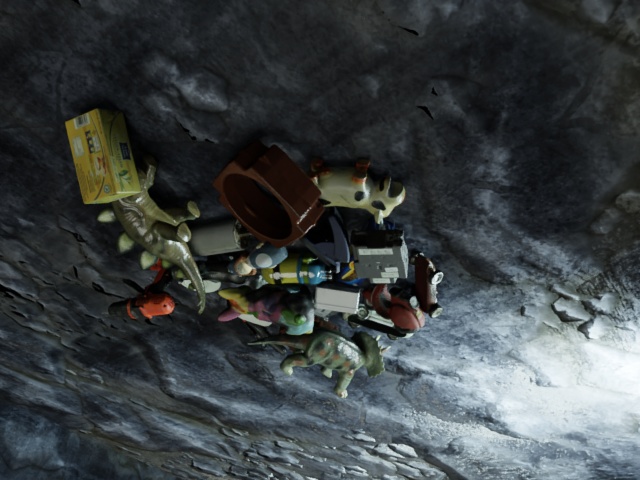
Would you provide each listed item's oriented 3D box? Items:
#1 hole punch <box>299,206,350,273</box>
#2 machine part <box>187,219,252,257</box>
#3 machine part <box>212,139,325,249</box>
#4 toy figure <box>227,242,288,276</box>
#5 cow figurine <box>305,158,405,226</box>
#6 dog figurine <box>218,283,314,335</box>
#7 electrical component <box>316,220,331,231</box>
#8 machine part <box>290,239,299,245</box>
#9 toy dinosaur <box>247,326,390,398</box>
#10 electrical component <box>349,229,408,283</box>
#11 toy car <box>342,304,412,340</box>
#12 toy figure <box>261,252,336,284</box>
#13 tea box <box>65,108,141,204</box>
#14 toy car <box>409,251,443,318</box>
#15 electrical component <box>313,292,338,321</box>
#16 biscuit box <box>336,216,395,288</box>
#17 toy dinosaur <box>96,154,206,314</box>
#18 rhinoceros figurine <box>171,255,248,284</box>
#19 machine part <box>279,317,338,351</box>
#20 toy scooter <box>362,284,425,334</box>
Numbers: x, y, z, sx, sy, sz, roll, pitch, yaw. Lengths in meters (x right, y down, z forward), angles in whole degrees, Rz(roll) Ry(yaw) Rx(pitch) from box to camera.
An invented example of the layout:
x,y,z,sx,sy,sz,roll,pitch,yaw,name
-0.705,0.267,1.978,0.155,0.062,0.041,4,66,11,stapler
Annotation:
x,y,z,sx,sy,sz,roll,pitch,yaw,name
0.027,-0.007,1.147,0.092,0.142,0.115,-43,103,11,hole punch
-0.255,-0.003,1.275,0.243,0.079,0.079,-9,136,23,machine part
-0.103,-0.089,1.075,0.201,0.087,0.201,46,149,-9,machine part
-0.153,0.046,1.259,0.154,0.064,0.058,-23,173,14,toy figure
0.073,-0.095,1.081,0.195,0.085,0.127,4,137,10,cow figurine
-0.137,0.164,1.313,0.219,0.192,0.108,-2,111,-16,dog figurine
-0.001,-0.004,1.242,0.102,0.045,0.078,34,107,-28,electrical component
-0.111,-0.031,1.218,0.139,0.084,0.039,25,112,-29,machine part
0.023,0.297,1.456,0.404,0.131,0.192,27,107,-30,toy dinosaur
0.129,0.037,1.150,0.115,0.058,0.134,1,138,16,electrical component
0.158,0.220,1.455,0.202,0.056,0.073,18,147,-6,toy car
-0.054,0.068,1.299,0.180,0.089,0.082,4,102,16,toy figure
-0.429,-0.163,1.064,0.098,0.068,0.169,-11,92,26,tea box
0.254,0.104,1.274,0.053,0.089,0.201,-26,138,-14,toy car
0.018,0.164,1.429,0.075,0.048,0.119,26,140,-18,electrical component
0.103,0.030,1.239,0.063,0.059,0.202,20,139,-8,biscuit box
-0.366,-0.024,1.205,0.199,0.105,0.470,-22,110,31,toy dinosaur
-0.273,0.080,1.339,0.190,0.112,0.073,3,99,1,rhinoceros figurine
-0.033,0.277,1.568,0.179,0.056,0.179,7,141,6,machine part
0.179,0.143,1.321,0.184,0.075,0.135,27,134,35,toy scooter
